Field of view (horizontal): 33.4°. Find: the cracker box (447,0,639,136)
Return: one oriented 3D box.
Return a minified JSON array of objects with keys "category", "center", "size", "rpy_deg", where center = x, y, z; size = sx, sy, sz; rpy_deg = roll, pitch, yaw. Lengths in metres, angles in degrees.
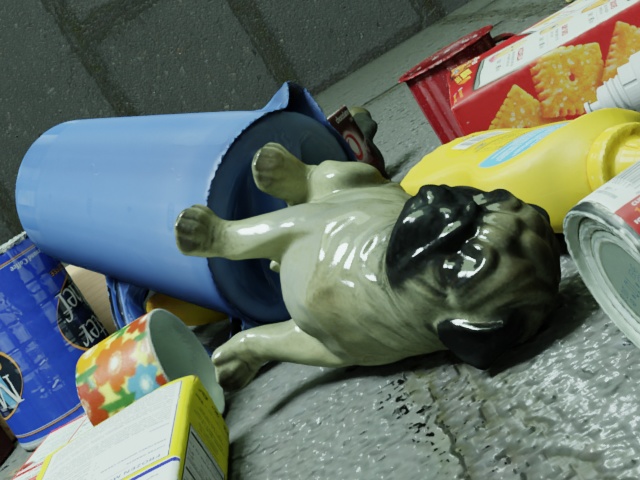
[{"category":"cracker box","center":[0.201,-0.133,0.773],"size":[0.214,0.072,0.164],"rpy_deg":[-28,12,13]}]

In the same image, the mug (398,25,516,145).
[{"category":"mug","center":[0.137,-0.133,0.925],"size":[0.117,0.081,0.093],"rpy_deg":[-34,10,-16]}]

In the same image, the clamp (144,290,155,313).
[{"category":"clamp","center":[-0.128,0.013,0.890],"size":[0.171,0.039,0.120],"rpy_deg":[-62,23,-3]}]

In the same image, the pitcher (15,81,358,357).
[{"category":"pitcher","center":[-0.100,-0.013,0.712],"size":[0.243,0.145,0.149],"rpy_deg":[8,42,45]}]

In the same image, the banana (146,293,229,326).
[{"category":"banana","center":[-0.058,0.015,0.830],"size":[0.037,0.069,0.197],"rpy_deg":[-27,18,48]}]

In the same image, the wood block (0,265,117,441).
[{"category":"wood block","center":[-0.231,0.087,0.927],"size":[0.205,0.091,0.090],"rpy_deg":[-36,11,-23]}]

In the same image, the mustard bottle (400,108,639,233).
[{"category":"mustard bottle","center":[0.121,-0.034,0.558],"size":[0.096,0.058,0.192],"rpy_deg":[-20,6,-18]}]

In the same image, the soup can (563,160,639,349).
[{"category":"soup can","center":[0.143,-0.011,0.359],"size":[0.102,0.068,0.068],"rpy_deg":[-33,10,-7]}]

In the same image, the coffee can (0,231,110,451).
[{"category":"coffee can","center":[-0.221,0.074,0.816],"size":[0.103,0.140,0.103],"rpy_deg":[-30,10,6]}]

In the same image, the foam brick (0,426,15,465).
[{"category":"foam brick","center":[-0.284,0.150,0.820],"size":[0.051,0.078,0.053],"rpy_deg":[-31,10,13]}]

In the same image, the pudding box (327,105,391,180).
[{"category":"pudding box","center":[0.014,-0.051,0.869],"size":[0.039,0.090,0.113],"rpy_deg":[-27,10,25]}]

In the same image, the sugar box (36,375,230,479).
[{"category":"sugar box","center":[-0.088,0.123,0.467],"size":[0.093,0.048,0.176],"rpy_deg":[-31,14,3]}]

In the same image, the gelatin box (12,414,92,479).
[{"category":"gelatin box","center":[-0.137,0.128,0.628],"size":[0.073,0.030,0.089],"rpy_deg":[-28,10,12]}]
